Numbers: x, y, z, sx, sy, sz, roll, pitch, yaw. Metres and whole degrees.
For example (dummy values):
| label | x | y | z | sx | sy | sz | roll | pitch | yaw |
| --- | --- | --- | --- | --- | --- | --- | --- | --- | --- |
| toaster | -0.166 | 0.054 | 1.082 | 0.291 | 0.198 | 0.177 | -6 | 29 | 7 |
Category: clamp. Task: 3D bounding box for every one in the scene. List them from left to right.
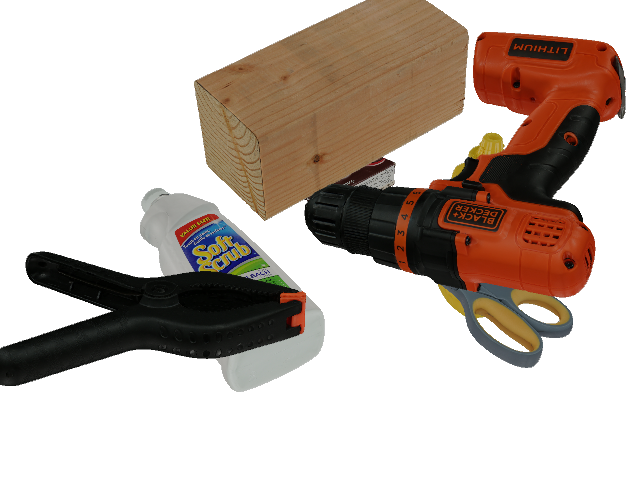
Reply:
| label | x | y | z | sx | sy | sz | roll | pitch | yaw |
| --- | --- | --- | --- | --- | --- | --- | --- | --- | --- |
| clamp | -0.117 | 0.045 | 0.740 | 0.209 | 0.036 | 0.164 | -3 | 25 | -12 |

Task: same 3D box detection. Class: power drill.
| label | x | y | z | sx | sy | sz | roll | pitch | yaw |
| --- | --- | --- | --- | --- | --- | --- | --- | --- | --- |
| power drill | 0.102 | -0.052 | 0.677 | 0.185 | 0.187 | 0.057 | 13 | -34 | 27 |

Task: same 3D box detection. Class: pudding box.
| label | x | y | z | sx | sy | sz | roll | pitch | yaw |
| --- | --- | --- | --- | --- | --- | --- | --- | --- | --- |
| pudding box | 0.028 | -0.082 | 1.377 | 0.090 | 0.039 | 0.113 | 25 | 42 | 37 |

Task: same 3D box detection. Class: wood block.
| label | x | y | z | sx | sy | sz | roll | pitch | yaw |
| --- | --- | --- | --- | --- | --- | --- | --- | --- | --- |
| wood block | 0.012 | -0.115 | 0.866 | 0.205 | 0.091 | 0.090 | -30 | 52 | -23 |

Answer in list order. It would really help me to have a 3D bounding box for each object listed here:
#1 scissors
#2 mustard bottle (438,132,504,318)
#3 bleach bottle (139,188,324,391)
| label | x | y | z | sx | sy | sz | roll | pitch | yaw |
| --- | --- | --- | --- | --- | --- | --- | --- | --- | --- |
| scissors | 0.125 | 0.030 | 0.866 | 0.096 | 0.016 | 0.202 | -10 | 39 | -26 |
| mustard bottle | 0.159 | -0.022 | 1.074 | 0.058 | 0.192 | 0.096 | -6 | 37 | -13 |
| bleach bottle | -0.103 | 0.028 | 0.983 | 0.102 | 0.068 | 0.251 | -21 | 44 | -27 |
